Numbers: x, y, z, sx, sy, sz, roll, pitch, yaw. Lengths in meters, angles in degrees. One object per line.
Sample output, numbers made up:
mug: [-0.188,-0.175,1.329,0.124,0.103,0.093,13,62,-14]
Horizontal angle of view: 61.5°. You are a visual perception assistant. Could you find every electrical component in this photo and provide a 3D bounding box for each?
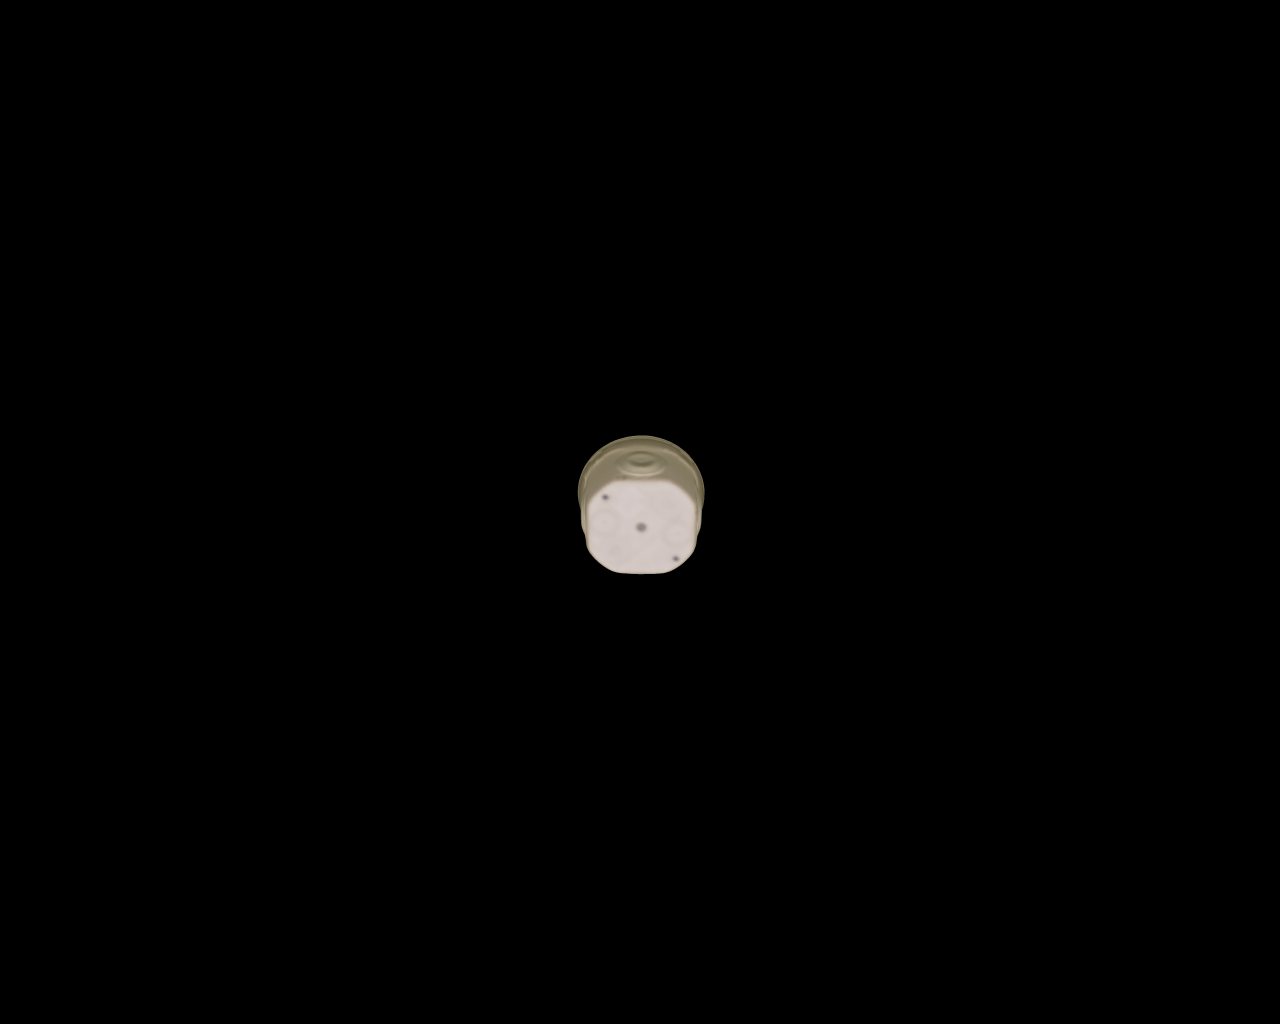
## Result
electrical component: [0.001,-0.003,0.650,0.080,0.080,0.051,0,28,0]
